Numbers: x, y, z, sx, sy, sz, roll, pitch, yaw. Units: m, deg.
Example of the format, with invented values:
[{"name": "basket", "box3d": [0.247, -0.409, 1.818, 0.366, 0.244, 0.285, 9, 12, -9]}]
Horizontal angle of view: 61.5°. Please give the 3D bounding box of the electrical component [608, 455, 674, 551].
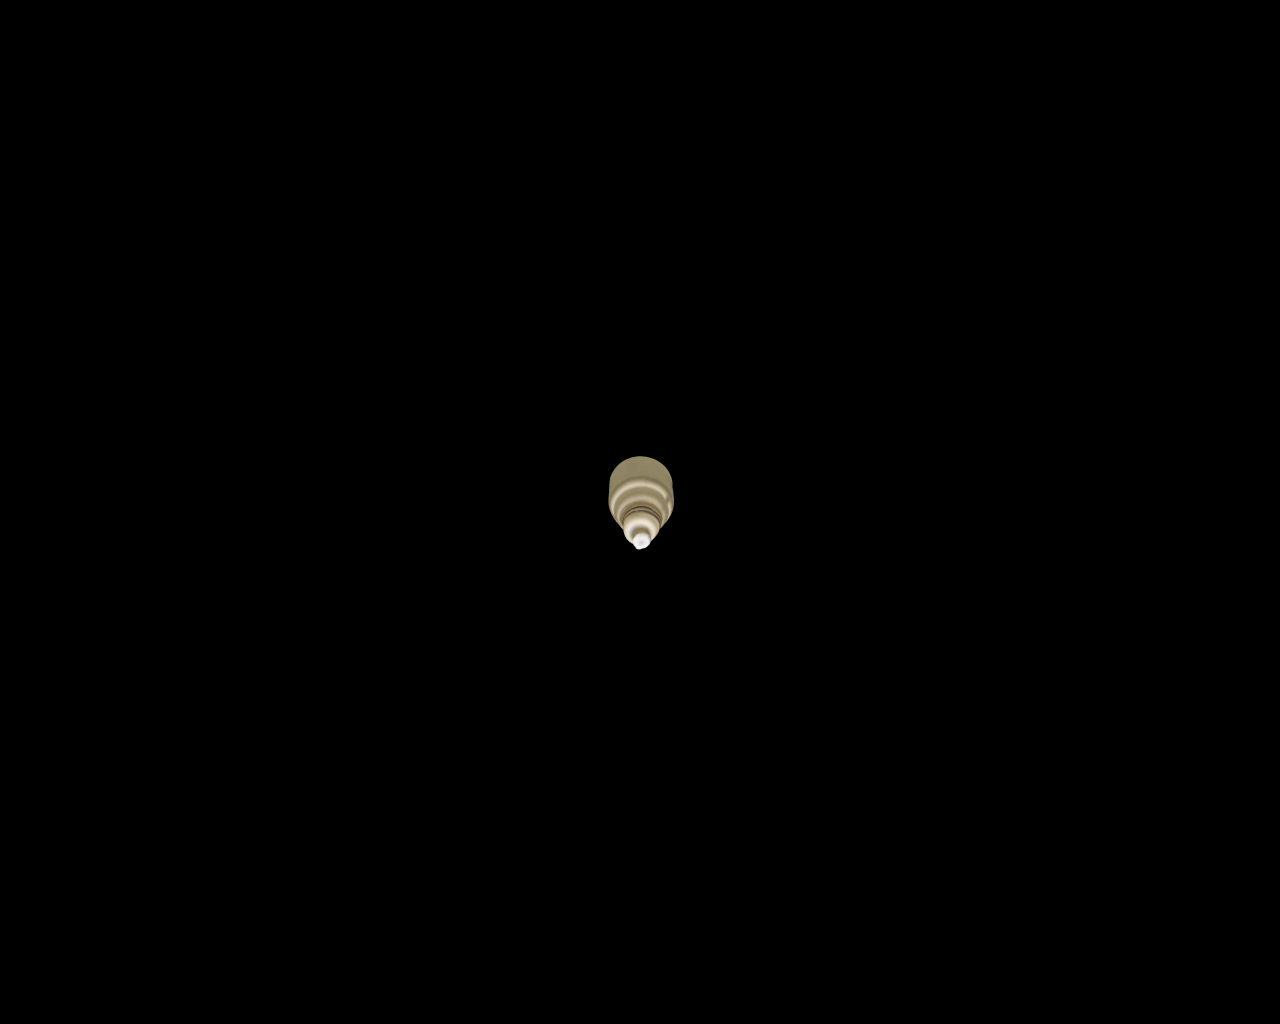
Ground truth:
[{"name": "electrical component", "box3d": [0.001, -0.003, 0.650, 0.040, 0.040, 0.078, 0, 31, 0]}]
